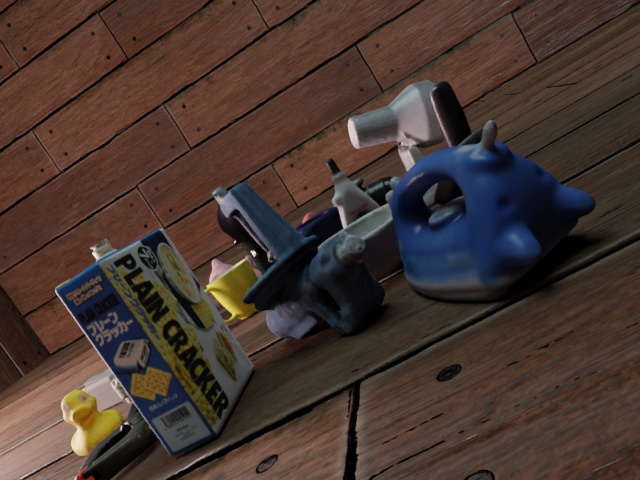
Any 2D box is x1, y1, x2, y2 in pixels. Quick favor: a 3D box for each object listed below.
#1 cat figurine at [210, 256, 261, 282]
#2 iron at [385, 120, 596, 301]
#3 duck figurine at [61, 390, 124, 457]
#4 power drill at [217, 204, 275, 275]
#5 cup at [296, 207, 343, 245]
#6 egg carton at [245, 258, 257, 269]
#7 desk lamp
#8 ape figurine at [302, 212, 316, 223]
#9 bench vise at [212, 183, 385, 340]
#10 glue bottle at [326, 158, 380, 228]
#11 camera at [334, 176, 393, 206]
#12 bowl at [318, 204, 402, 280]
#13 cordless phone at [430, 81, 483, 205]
[{"bbox_3d":[-0.173,0.080,1.183,0.067,0.118,0.128,-23,12,47],"label":"cat figurine"},{"bbox_3d":[0.129,-0.026,0.578,0.119,0.141,0.257,-35,9,-25],"label":"iron"},{"bbox_3d":[-0.341,0.258,0.836,0.078,0.086,0.104,-35,8,-21],"label":"duck figurine"},{"bbox_3d":[-0.093,0.018,0.918,0.076,0.208,0.229,-33,8,-8],"label":"power drill"},{"bbox_3d":[0.010,0.004,1.038,0.091,0.095,0.118,-28,8,22],"label":"cup"},{"bbox_3d":[-0.151,0.073,1.325,0.150,0.069,0.107,-35,9,-25],"label":"egg carton"},{"bbox_3d":[0.160,-0.165,1.072,0.203,0.213,0.118,-32,8,-5],"label":"desk lamp"},{"bbox_3d":[-0.005,-0.017,1.238,0.076,0.092,0.078,-31,8,5],"label":"ape figurine"},{"bbox_3d":[-0.029,0.009,0.688,0.207,0.220,0.122,-27,9,32],"label":"bench vise"},{"bbox_3d":[0.057,-0.061,0.964,0.078,0.173,0.037,-33,8,-8],"label":"glue bottle"},{"bbox_3d":[0.098,-0.083,1.220,0.136,0.101,0.143,-28,8,23],"label":"camera"},{"bbox_3d":[0.073,0.013,0.807,0.167,0.075,0.167,-31,8,5],"label":"bowl"},{"bbox_3d":[0.214,-0.162,0.947,0.094,0.185,0.148,-24,11,45],"label":"cordless phone"}]
